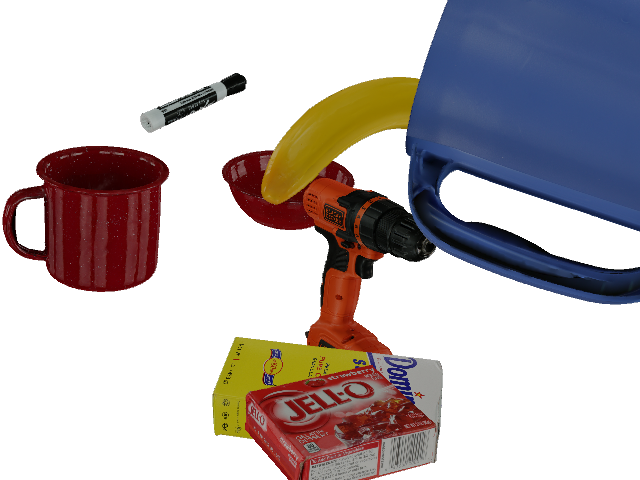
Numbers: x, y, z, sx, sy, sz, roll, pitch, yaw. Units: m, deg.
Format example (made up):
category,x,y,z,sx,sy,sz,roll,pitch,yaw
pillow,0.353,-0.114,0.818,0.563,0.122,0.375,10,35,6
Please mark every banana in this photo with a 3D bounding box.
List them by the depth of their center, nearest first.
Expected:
category,x,y,z,sx,sy,sz,roll,pitch,yaw
banana,0.035,-0.078,0.750,0.197,0.069,0.037,-16,-7,-34

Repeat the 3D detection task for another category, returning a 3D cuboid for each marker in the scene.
category,x,y,z,sx,sy,sz,roll,pitch,yaw
marker,-0.118,-0.132,1.012,0.120,0.020,0.020,-31,19,-35

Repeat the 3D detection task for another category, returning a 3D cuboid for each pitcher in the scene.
category,x,y,z,sx,sy,sz,roll,pitch,yaw
pitcher,0.167,-0.052,0.520,0.243,0.149,0.144,23,37,11

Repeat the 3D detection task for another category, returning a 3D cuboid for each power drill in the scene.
category,x,y,z,sx,sy,sz,roll,pitch,yaw
power drill,0.045,0.042,1.074,0.057,0.188,0.185,-8,22,-33

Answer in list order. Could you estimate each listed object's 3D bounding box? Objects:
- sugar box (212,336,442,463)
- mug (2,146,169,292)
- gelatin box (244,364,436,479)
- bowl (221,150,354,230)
category,x,y,z,sx,sy,sz,roll,pitch,yaw
sugar box,0.008,0.125,0.854,0.176,0.048,0.093,4,26,6
mug,-0.169,-0.014,0.769,0.117,0.081,0.093,-6,27,-26
gelatin box,0.010,0.107,0.619,0.089,0.030,0.073,-8,26,-28
bowl,-0.042,-0.056,1.305,0.162,0.055,0.162,5,26,-3
